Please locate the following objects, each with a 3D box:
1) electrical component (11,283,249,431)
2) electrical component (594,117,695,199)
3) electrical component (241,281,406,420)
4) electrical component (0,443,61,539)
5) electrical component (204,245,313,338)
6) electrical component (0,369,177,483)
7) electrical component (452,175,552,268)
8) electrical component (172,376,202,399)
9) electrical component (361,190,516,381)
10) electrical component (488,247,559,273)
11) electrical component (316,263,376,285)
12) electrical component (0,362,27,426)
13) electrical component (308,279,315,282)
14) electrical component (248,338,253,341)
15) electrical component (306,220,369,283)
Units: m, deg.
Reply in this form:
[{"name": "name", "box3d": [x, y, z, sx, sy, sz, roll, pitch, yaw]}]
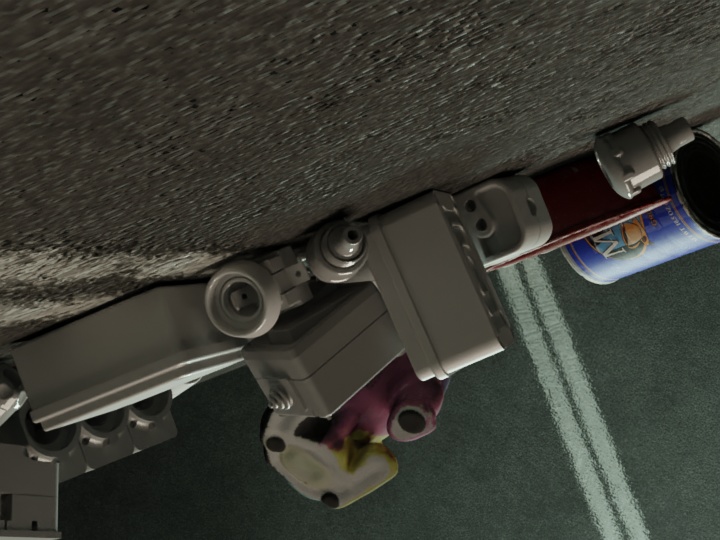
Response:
[{"name": "electrical component", "box3d": [-0.141, 0.051, 0.677, 0.109, 0.056, 0.109, -22, 176, 14]}, {"name": "electrical component", "box3d": [0.192, -0.080, 0.720, 0.062, 0.048, 0.048, -28, 175, 9]}, {"name": "electrical component", "box3d": [-0.029, 0.051, 0.691, 0.096, 0.061, 0.062, -39, -161, -33]}, {"name": "electrical component", "box3d": [-0.301, 0.146, 0.693, 0.105, 0.060, 0.186, -17, 158, 32]}, {"name": "electrical component", "box3d": [-0.064, 0.014, 0.658, 0.066, 0.048, 0.055, -23, -177, 22]}, {"name": "electrical component", "box3d": [-0.222, 0.113, 0.843, 0.062, 0.089, 0.150, -23, 175, 33]}, {"name": "electrical component", "box3d": [0.085, -0.029, 0.772, 0.095, 0.053, 0.059, -23, 175, 33]}, {"name": "electrical component", "box3d": [-0.189, 0.098, 1.077, 0.047, 0.055, 0.055, -29, 171, 41]}, {"name": "electrical component", "box3d": [0.050, 0.010, 0.705, 0.057, 0.113, 0.078, -25, 175, 15]}, {"name": "electrical component", "box3d": [0.150, -0.032, 1.067, 0.138, 0.052, 0.074, -20, 176, -12]}, {"name": "electrical component", "box3d": [0.000, 0.000, 0.800, 0.081, 0.043, 0.043, -23, 176, 25]}, {"name": "electrical component", "box3d": [-0.250, 0.091, 0.712, 0.061, 0.035, 0.035, -44, 171, 10]}, {"name": "electrical component", "box3d": [-0.062, 0.043, 1.000, 0.080, 0.051, 0.080, -21, 176, -2]}, {"name": "electrical component", "box3d": [-0.060, 0.032, 0.754, 0.064, 0.081, 0.042, -43, 179, -7]}, {"name": "electrical component", "box3d": [-0.011, -0.013, 0.636, 0.035, 0.035, 0.061, -20, 173, -17]}]
